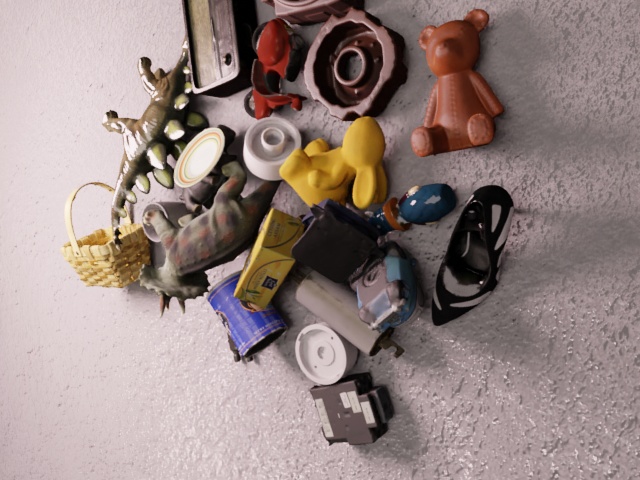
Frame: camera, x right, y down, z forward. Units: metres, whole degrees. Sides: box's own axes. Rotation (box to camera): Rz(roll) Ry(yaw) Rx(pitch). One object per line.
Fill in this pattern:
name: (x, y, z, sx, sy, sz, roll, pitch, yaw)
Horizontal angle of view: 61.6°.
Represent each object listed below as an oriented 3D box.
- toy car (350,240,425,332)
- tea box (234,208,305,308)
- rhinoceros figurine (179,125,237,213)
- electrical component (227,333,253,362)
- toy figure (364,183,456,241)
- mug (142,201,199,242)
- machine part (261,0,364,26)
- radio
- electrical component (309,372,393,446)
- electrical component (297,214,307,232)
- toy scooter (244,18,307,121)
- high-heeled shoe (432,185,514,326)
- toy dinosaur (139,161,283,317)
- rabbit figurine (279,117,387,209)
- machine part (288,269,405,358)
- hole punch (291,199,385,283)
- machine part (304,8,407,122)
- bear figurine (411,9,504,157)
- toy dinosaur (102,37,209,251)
toy car: (0.120, 0.084, 0.860, 0.103, 0.162, 0.109, 33, 116, -23)
tea box: (-0.093, 0.036, 0.968, 0.068, 0.098, 0.169, 23, 136, -11)
rhinoceros figurine: (-0.220, -0.141, 1.090, 0.112, 0.073, 0.190, 49, 121, 30)
electrical component: (-0.166, 0.208, 1.121, 0.063, 0.021, 0.094, -10, 91, 35)
toy figure: (0.142, -0.044, 0.863, 0.154, 0.058, 0.064, -20, 79, 39)
mug: (-0.302, -0.033, 1.132, 0.081, 0.107, 0.109, -30, 83, 34)
machine part: (-0.006, -0.473, 0.892, 0.201, 0.087, 0.201, 3, 96, 34)
radio: (-0.188, -0.400, 1.029, 0.131, 0.073, 0.229, -5, 94, 35)
electrical component: (0.060, 0.302, 0.959, 0.134, 0.058, 0.115, -19, 87, 34)
electrical component: (-0.003, -0.004, 0.975, 0.102, 0.045, 0.078, 47, 147, 23)
toy scooter: (-0.069, -0.293, 0.955, 0.135, 0.075, 0.183, 30, 113, 39)
high-heeled shoe: (0.207, 0.035, 0.774, 0.086, 0.145, 0.248, 32, 111, 28)
toy dinosaur: (-0.193, -0.010, 0.998, 0.405, 0.131, 0.192, -33, 63, 16)
rabbit figurine: (0.042, -0.121, 0.882, 0.173, 0.122, 0.162, -41, 78, 30)
machine part: (0.044, 0.121, 0.929, 0.243, 0.079, 0.079, 34, 113, 22)
hole punch: (0.029, -0.010, 0.876, 0.142, 0.092, 0.115, 35, 127, -12)
machine part: (0.058, -0.286, 0.890, 0.180, 0.056, 0.179, 5, 99, 35)
bear figurine: (0.192, -0.225, 0.766, 0.120, 0.132, 0.195, -4, 100, 30)
toy dinosaur: (-0.359, -0.209, 1.130, 0.199, 0.105, 0.471, 36, 104, 23)
